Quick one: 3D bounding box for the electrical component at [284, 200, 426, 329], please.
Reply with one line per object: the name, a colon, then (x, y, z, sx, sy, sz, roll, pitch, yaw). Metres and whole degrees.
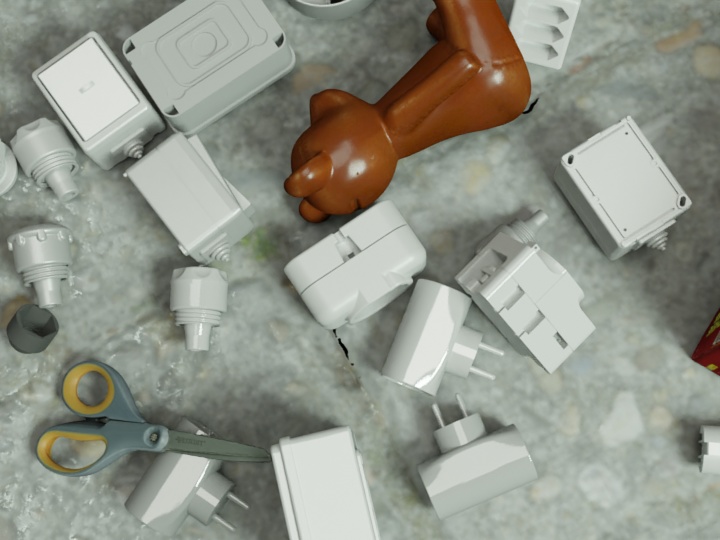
electrical component: (0.000, 0.000, 0.801, 0.095, 0.053, 0.059, -33, 79, -2)

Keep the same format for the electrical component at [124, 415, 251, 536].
electrical component: (-0.118, 0.160, 0.785, 0.079, 0.044, 0.077, 33, 83, 9)

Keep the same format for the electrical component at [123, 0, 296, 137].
electrical component: (-0.116, -0.165, 0.837, 0.113, 0.057, 0.078, -34, 80, -2)

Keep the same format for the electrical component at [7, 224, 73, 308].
electrical component: (-0.242, -0.003, 0.823, 0.048, 0.048, 0.062, -11, 84, 2)

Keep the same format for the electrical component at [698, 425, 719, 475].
electrical component: (0.268, 0.129, 0.767, 0.046, 0.040, 0.040, 3, 80, 11)

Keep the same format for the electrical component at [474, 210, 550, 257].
electrical component: (0.116, -0.022, 0.807, 0.061, 0.035, 0.035, -41, 80, -7)

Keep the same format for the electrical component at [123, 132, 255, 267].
electrical component: (-0.121, -0.050, 0.814, 0.061, 0.061, 0.096, -38, 80, -3)

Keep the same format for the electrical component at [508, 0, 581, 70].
electrical component: (0.145, -0.207, 0.827, 0.047, 0.065, 0.076, 16, 52, 6)

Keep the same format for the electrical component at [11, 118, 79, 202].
electrical component: (-0.241, -0.083, 0.838, 0.043, 0.043, 0.062, -30, 81, -2)

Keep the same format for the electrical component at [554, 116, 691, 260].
electrical component: (0.195, -0.053, 0.793, 0.062, 0.061, 0.096, -32, 79, -3)

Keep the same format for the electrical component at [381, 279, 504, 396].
electrical component: (0.066, 0.056, 0.792, 0.079, 0.043, 0.077, 21, 82, 7)

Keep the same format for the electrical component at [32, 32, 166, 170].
electrical component: (-0.199, -0.127, 0.834, 0.062, 0.061, 0.096, -36, 79, -3)

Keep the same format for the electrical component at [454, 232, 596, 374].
electrical component: (0.122, 0.021, 0.771, 0.056, 0.050, 0.089, -45, 116, -4)

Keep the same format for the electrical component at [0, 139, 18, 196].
electrical component: (-0.296, -0.083, 0.835, 0.048, 0.055, 0.066, 6, 80, 5)

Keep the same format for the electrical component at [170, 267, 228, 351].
electrical component: (-0.122, 0.030, 0.810, 0.043, 0.043, 0.062, 0, 81, 4)

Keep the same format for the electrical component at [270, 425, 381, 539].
electrical component: (-0.019, 0.167, 0.745, 0.056, 0.108, 0.108, -13, 79, -1)

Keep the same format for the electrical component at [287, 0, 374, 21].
electrical component: (-0.024, -0.249, 0.842, 0.099, 0.064, 0.099, -1, 80, 4)

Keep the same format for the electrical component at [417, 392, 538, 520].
electrical component: (0.077, 0.129, 0.778, 0.077, 0.043, 0.079, -23, 79, 0)
